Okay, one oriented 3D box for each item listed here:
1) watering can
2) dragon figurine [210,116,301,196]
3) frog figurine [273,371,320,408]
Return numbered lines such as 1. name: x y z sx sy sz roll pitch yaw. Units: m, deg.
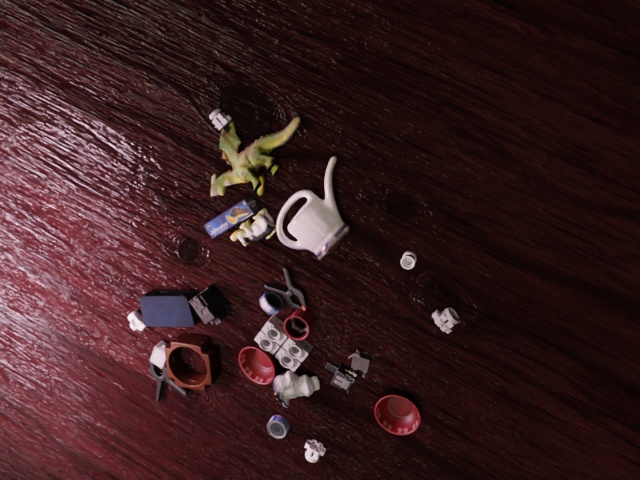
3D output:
1. watering can: 0.005 -0.083 1.656 0.224 0.105 0.342 42 114 1
2. dragon figurine: -0.239 -0.290 1.683 0.244 0.123 0.404 40 113 12
3. frog figurine: -0.087 0.527 1.887 0.160 0.125 0.135 -32 122 -6
